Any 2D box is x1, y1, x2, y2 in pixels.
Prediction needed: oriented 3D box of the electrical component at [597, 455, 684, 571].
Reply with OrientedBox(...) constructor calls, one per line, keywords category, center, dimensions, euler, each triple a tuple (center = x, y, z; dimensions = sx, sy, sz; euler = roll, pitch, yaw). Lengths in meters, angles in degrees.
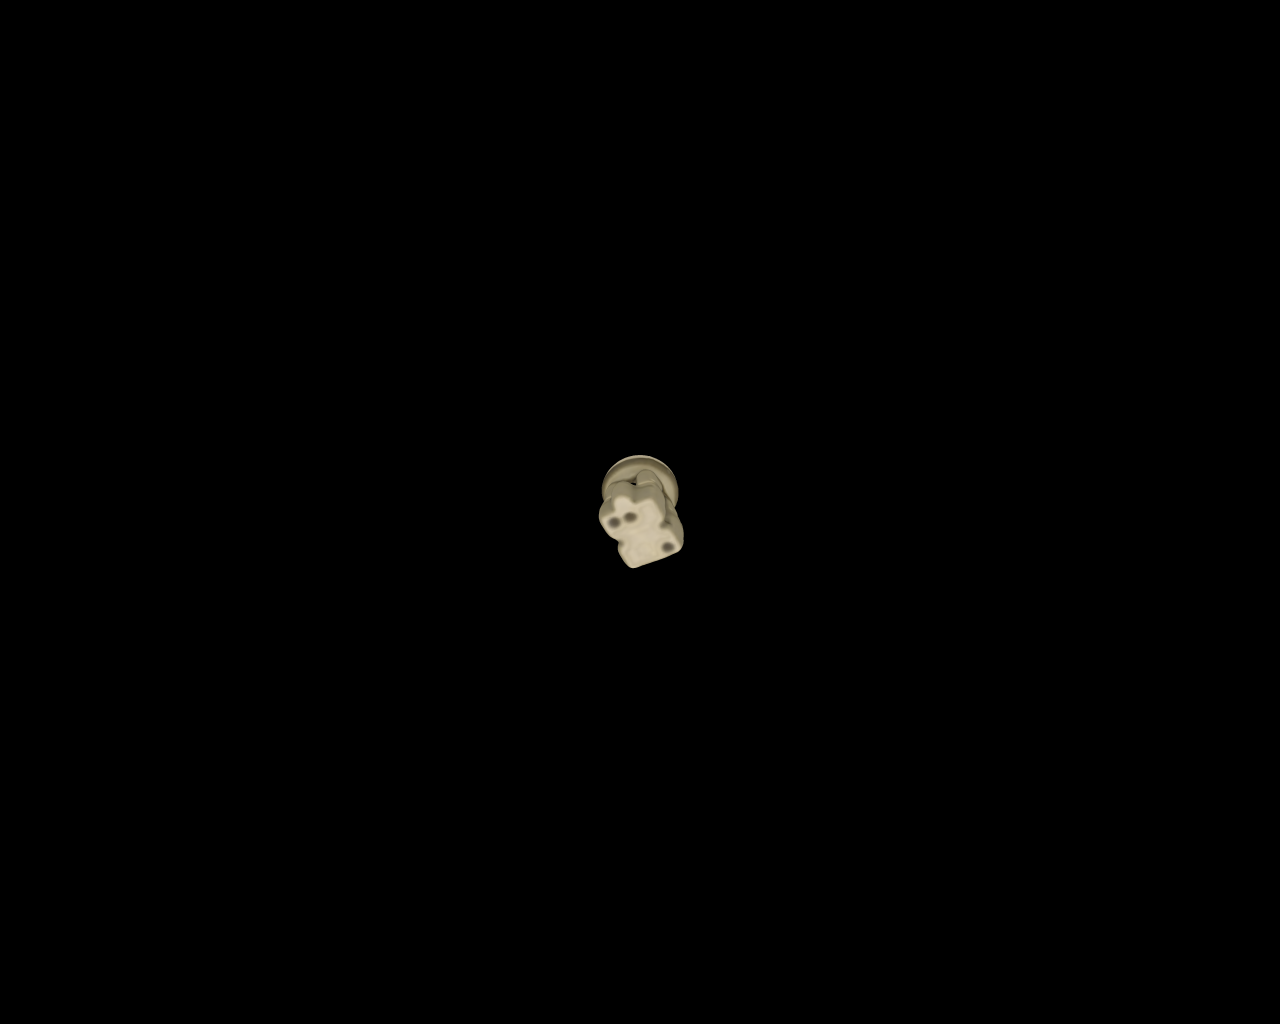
OrientedBox(category="electrical component", center=(0.001, -0.003, 0.650), dimensions=(0.048, 0.066, 0.055), euler=(-21, 32, 14))
